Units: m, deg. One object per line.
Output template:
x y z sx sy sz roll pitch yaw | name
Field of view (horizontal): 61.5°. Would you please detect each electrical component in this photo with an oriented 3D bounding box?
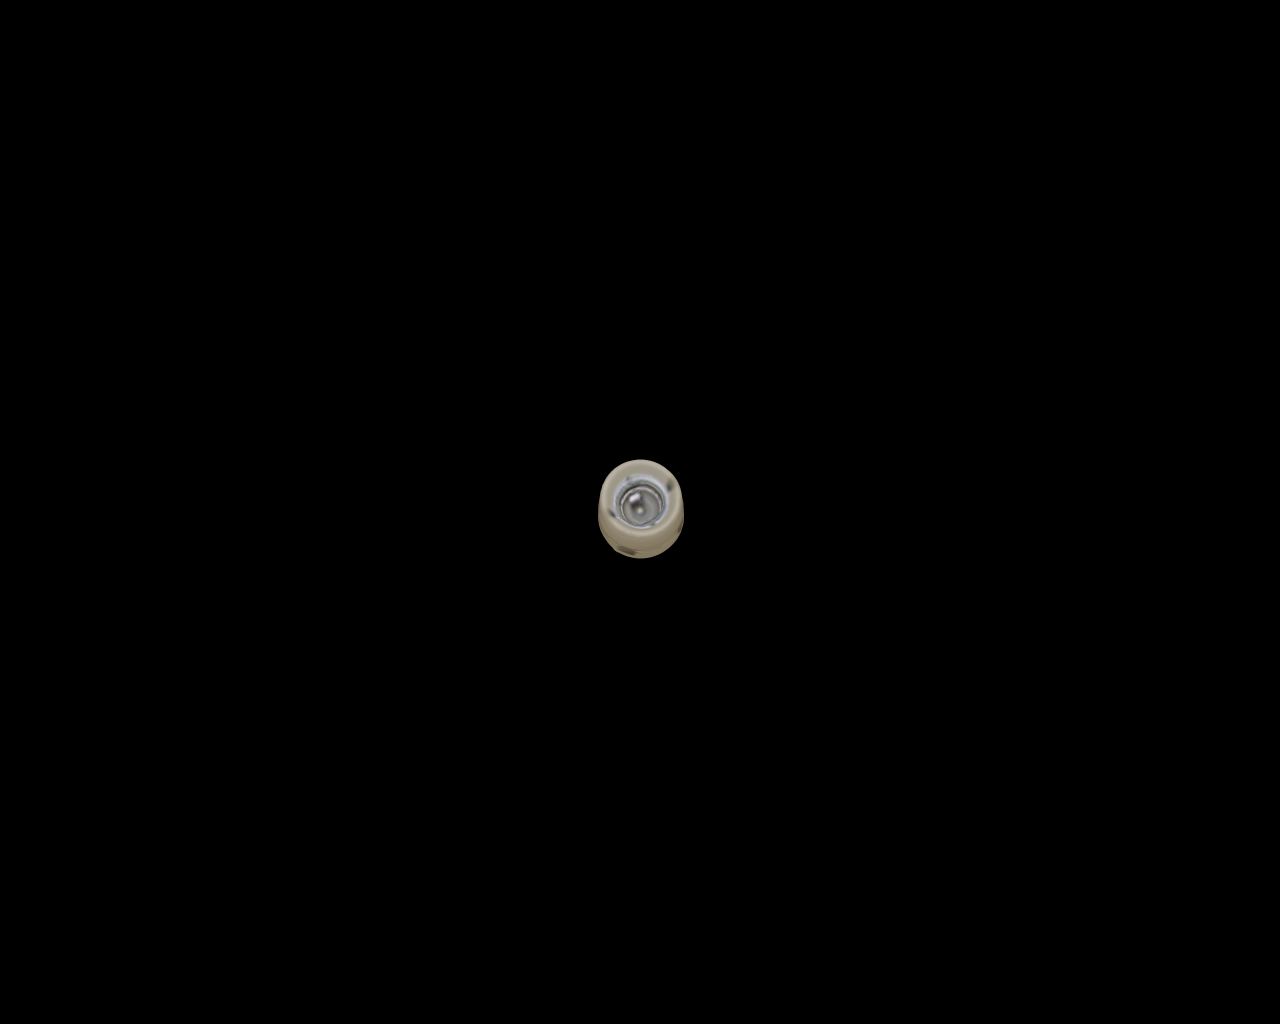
0.001 -0.003 0.650 0.055 0.055 0.047 0 -16 0 | electrical component
